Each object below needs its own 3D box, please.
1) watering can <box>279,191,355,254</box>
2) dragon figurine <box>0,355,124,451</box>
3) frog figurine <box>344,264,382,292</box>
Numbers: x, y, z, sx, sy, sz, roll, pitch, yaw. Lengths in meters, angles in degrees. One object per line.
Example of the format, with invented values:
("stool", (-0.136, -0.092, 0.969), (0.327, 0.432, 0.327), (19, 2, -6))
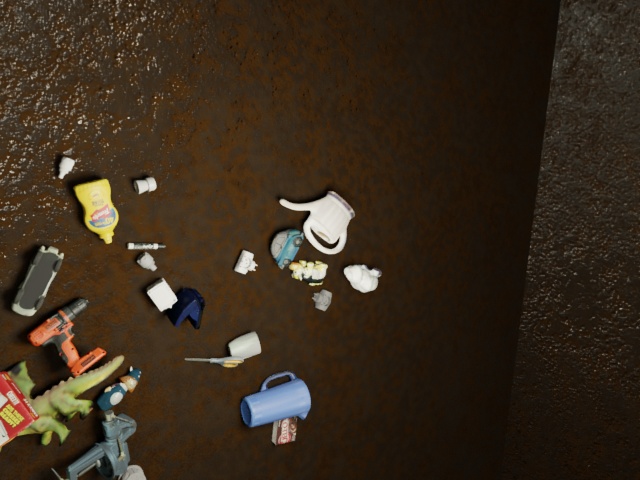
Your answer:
("watering can", (0.006, -0.101, 2.008), (0.104, 0.227, 0.342), (5, -36, 53))
("dragon figurine", (-0.790, 0.445, 1.473), (0.240, 0.416, 0.122), (44, -23, -22))
("frog figurine", (0.161, 0.161, 2.120), (0.139, 0.121, 0.160), (36, 25, 26))
